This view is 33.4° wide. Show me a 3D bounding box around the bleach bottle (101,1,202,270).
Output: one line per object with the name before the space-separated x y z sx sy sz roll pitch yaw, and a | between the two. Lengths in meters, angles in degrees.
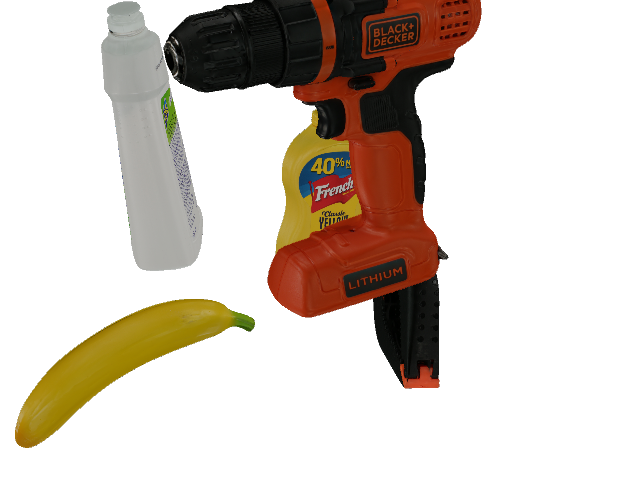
bleach bottle | -0.156 -0.098 0.971 0.068 0.251 0.102 -5 36 -1

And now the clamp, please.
clamp | 0.062 0.014 0.827 0.036 0.210 0.165 1 -42 -15

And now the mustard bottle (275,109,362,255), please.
mustard bottle | 0.006 -0.060 1.112 0.096 0.192 0.058 -5 21 -24

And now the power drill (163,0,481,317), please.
power drill | 0.006 -0.053 0.599 0.184 0.188 0.057 -15 33 -24

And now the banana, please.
banana | -0.144 0.090 0.776 0.198 0.069 0.037 -26 38 -2
